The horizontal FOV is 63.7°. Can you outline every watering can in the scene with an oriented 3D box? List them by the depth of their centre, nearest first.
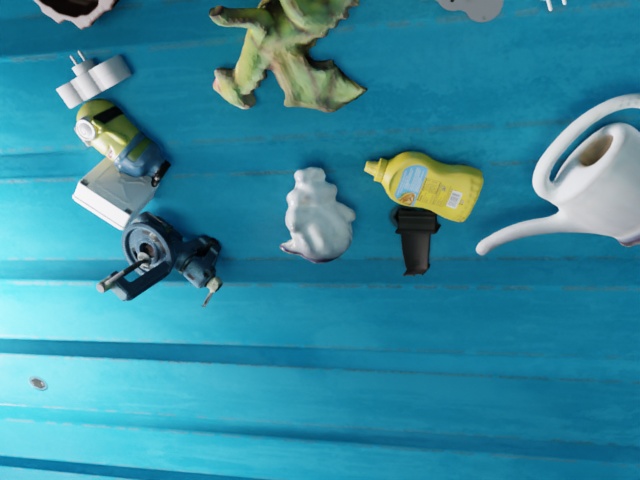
[{"bbox_3d":[0.428,-0.063,0.816,0.224,0.106,0.341,29,121,-8],"label":"watering can"}]

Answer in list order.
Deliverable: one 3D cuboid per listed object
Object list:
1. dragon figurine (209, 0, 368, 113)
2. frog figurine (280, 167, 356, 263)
[{"bbox_3d":[-0.005,-0.307,0.782,0.408,0.125,0.238,-12,135,21],"label":"dragon figurine"},{"bbox_3d":[0.003,-0.046,0.912,0.137,0.125,0.156,-1,117,-27],"label":"frog figurine"}]
